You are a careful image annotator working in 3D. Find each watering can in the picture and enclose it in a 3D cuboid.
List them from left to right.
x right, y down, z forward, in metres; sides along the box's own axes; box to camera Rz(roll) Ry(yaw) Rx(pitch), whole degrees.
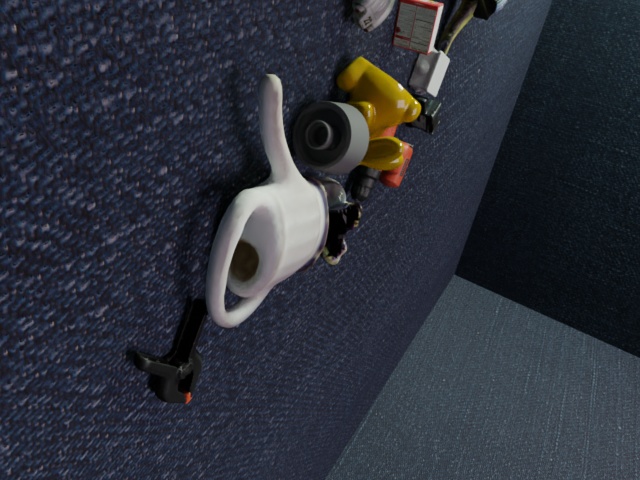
[{"bbox_3d":[-0.059,-0.043,0.694,0.226,0.104,0.342,-24,135,-62],"label":"watering can"}]

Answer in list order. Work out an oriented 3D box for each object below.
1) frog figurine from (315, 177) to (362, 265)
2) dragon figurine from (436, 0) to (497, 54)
[{"bbox_3d":[0.003,-0.045,0.891,0.162,0.123,0.135,-110,-159,-66],"label":"frog figurine"},{"bbox_3d":[0.375,-0.601,1.154,0.248,0.122,0.401,-55,177,-44],"label":"dragon figurine"}]
